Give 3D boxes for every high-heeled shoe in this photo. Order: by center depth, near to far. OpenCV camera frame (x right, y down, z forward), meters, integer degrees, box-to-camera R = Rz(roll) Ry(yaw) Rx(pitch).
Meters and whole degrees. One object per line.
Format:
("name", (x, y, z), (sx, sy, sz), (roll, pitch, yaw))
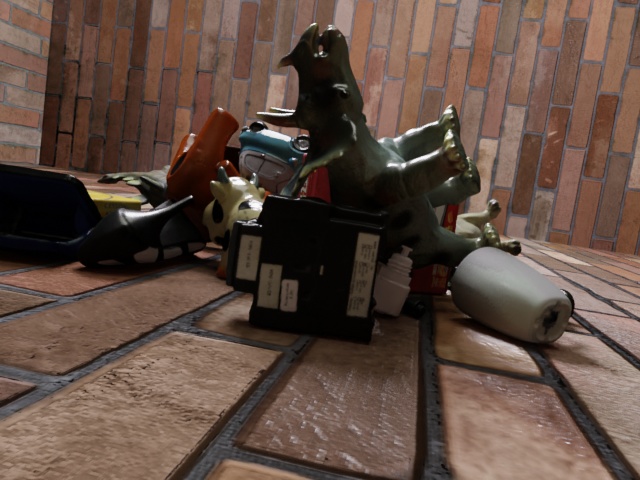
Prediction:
("high-heeled shoe", (-0.227, 0.007, 0.686), (0.145, 0.086, 0.248), (-35, -2, -21))

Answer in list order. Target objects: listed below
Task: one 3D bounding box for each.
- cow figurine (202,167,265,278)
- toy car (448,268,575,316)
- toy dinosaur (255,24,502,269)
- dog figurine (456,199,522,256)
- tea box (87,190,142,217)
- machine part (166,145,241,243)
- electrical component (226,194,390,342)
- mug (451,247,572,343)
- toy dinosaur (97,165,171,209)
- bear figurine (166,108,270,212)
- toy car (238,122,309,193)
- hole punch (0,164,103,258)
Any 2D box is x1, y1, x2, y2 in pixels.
("cow figurine", (-0.076, -0.013, 0.636), (0.085, 0.127, 0.195), (7, 8, -45))
("toy car", (0.247, 0.062, 0.723), (0.089, 0.053, 0.202), (4, 8, -16))
("toy dinosaur", (0.084, -0.037, 0.597), (0.192, 0.131, 0.404), (-15, -40, 21))
("dog figurine", (0.203, 0.025, 0.885), (0.191, 0.121, 0.172), (-15, -33, -11))
("tea box", (-0.354, -0.038, 0.774), (0.170, 0.068, 0.098), (12, 7, 26))
("machine part", (-0.142, -0.082, 0.925), (0.201, 0.087, 0.202), (-14, 49, -45))
("electrical component", (-0.012, 0.019, 0.468), (0.134, 0.114, 0.058), (10, 4, 2))
("mug", (0.210, 0.065, 0.559), (0.109, 0.080, 0.107), (12, 15, -26))
("toy dinosaur", (-0.231, -0.063, 1.047), (0.472, 0.105, 0.198), (14, 15, 9))
("bear figurine", (-0.113, -0.068, 0.765), (0.195, 0.132, 0.120), (32, -37, -26))
("toy car", (-0.071, -0.110, 0.843), (0.162, 0.103, 0.109), (24, -34, 15))
("hole punch", (-0.322, -0.016, 0.616), (0.142, 0.092, 0.115), (5, -24, -1))
